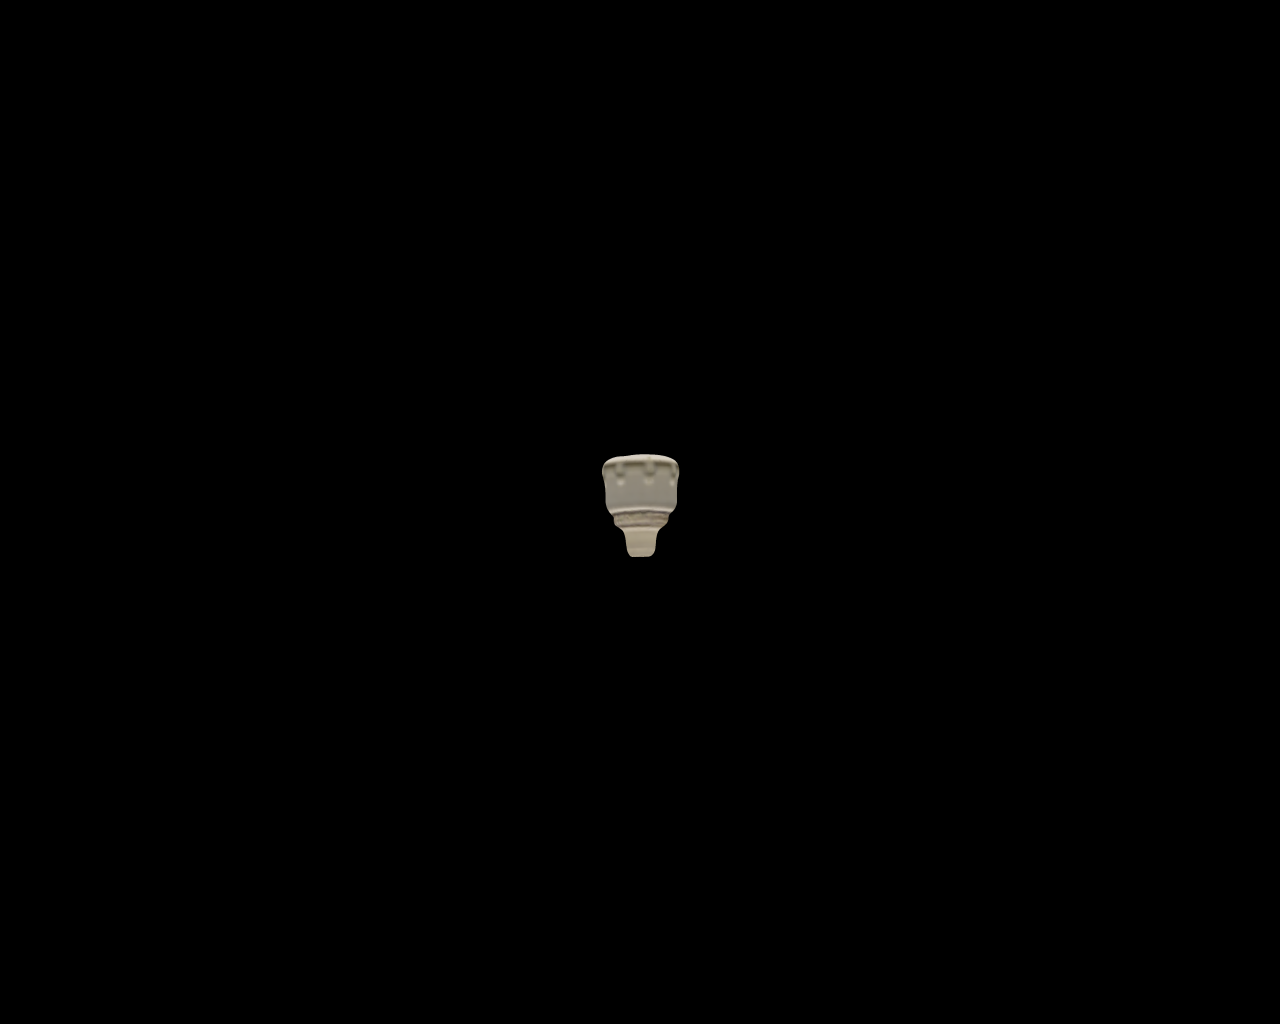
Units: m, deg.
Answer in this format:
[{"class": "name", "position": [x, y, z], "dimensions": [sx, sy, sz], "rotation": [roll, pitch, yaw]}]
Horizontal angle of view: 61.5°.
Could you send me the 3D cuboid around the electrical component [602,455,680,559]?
[{"class": "electrical component", "position": [0.001, -0.003, 0.650], "dimensions": [0.048, 0.062, 0.048], "rotation": [0, -4, 0]}]
